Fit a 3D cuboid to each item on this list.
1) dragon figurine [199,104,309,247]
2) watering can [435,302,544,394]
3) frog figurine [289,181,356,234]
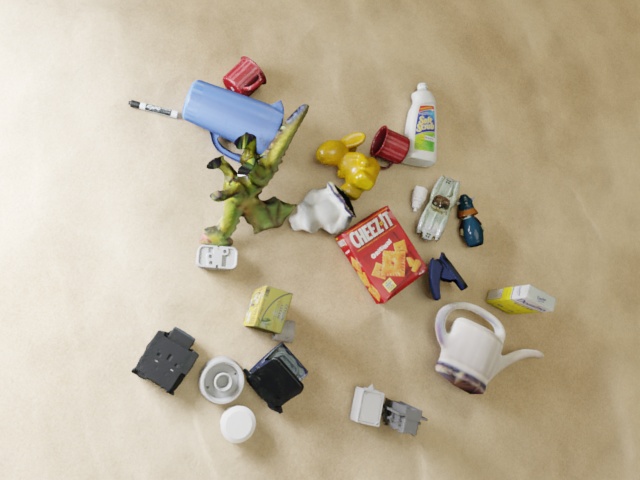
[{"bbox_3d":[-0.141,-0.130,1.278,0.412,0.124,0.238,-39,137,-8],"label":"dragon figurine"},{"bbox_3d":[0.449,0.315,1.401,0.346,0.103,0.227,31,73,-10],"label":"watering can"},{"bbox_3d":[0.004,-0.068,1.358,0.158,0.125,0.136,-35,106,16],"label":"frog figurine"}]
